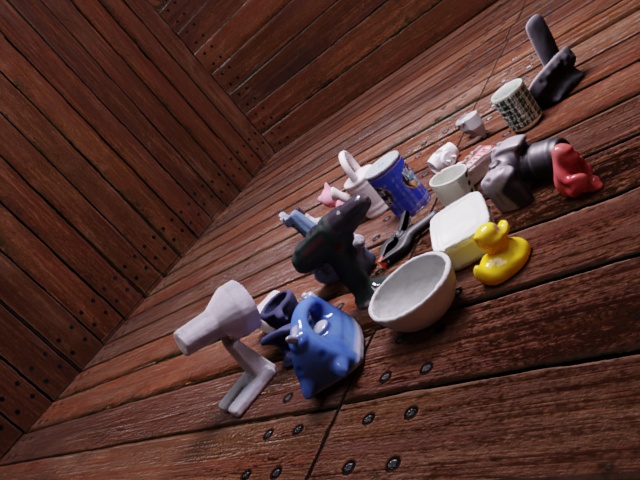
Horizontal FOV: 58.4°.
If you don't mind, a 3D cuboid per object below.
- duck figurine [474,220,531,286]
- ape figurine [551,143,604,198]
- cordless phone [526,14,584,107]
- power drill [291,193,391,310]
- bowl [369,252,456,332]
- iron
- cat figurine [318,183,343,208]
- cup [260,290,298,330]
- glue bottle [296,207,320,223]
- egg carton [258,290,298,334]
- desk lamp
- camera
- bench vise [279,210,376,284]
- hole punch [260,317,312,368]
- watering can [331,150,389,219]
[{"bbox_3d":[0.280,0.014,0.926,0.105,0.086,0.077,-44,17,-11],"label":"duck figurine"},{"bbox_3d":[0.419,-0.121,0.955,0.076,0.092,0.078,-17,29,54],"label":"ape figurine"},{"bbox_3d":[0.516,-0.420,1.345,0.148,0.185,0.094,-47,18,-18],"label":"cordless phone"},{"bbox_3d":[0.062,0.032,1.148,0.229,0.209,0.076,-30,20,32],"label":"power drill"},{"bbox_3d":[0.169,0.101,0.971,0.167,0.075,0.167,-37,17,14],"label":"bowl"},{"bbox_3d":[-0.003,0.167,1.066,0.118,0.141,0.258,-35,17,18],"label":"iron"},{"bbox_3d":[0.050,-0.122,1.736,0.067,0.118,0.127,-46,17,-16],"label":"cat figurine"},{"bbox_3d":[-0.070,0.176,1.274,0.091,0.095,0.117,-41,17,0],"label":"cup"},{"bbox_3d":[-0.004,-0.021,1.498,0.037,0.173,0.078,-17,29,54],"label":"glue bottle"},{"bbox_3d":[-0.106,0.180,1.390,0.107,0.069,0.150,-45,17,-15],"label":"egg carton"},{"bbox_3d":[-0.189,0.223,1.209,0.203,0.214,0.117,-49,19,-26],"label":"desk lamp"},{"bbox_3d":[0.385,-0.141,1.066,0.143,0.101,0.136,-51,19,-30],"label":"camera"},{"bbox_3d":[0.016,-0.002,1.320,0.207,0.220,0.121,-29,20,35],"label":"bench vise"},{"bbox_3d":[-0.056,0.198,1.193,0.108,0.091,0.101,-29,20,34],"label":"hole punch"},{"bbox_3d":[0.107,-0.156,1.558,0.173,0.194,0.101,-40,17,4],"label":"watering can"}]
